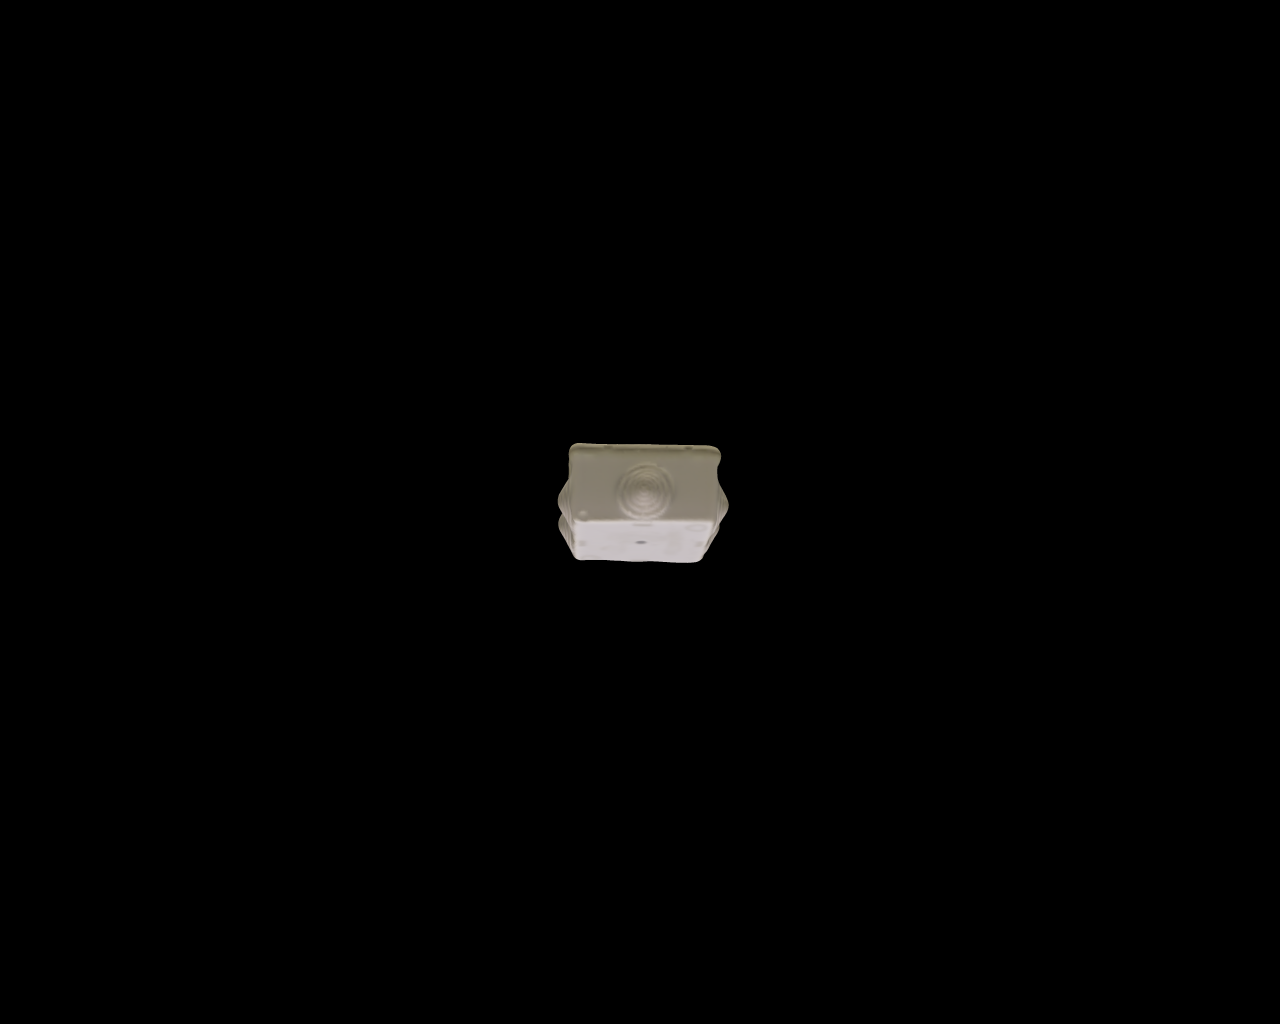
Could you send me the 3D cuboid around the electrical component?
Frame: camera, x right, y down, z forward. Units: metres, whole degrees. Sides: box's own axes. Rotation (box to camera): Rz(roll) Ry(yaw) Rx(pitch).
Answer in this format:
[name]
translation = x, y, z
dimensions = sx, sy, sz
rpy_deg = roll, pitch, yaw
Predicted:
[electrical component]
translation = 0.001, -0.003, 0.650
dimensions = 0.100, 0.048, 0.099
rpy_deg = 1, -19, -3
